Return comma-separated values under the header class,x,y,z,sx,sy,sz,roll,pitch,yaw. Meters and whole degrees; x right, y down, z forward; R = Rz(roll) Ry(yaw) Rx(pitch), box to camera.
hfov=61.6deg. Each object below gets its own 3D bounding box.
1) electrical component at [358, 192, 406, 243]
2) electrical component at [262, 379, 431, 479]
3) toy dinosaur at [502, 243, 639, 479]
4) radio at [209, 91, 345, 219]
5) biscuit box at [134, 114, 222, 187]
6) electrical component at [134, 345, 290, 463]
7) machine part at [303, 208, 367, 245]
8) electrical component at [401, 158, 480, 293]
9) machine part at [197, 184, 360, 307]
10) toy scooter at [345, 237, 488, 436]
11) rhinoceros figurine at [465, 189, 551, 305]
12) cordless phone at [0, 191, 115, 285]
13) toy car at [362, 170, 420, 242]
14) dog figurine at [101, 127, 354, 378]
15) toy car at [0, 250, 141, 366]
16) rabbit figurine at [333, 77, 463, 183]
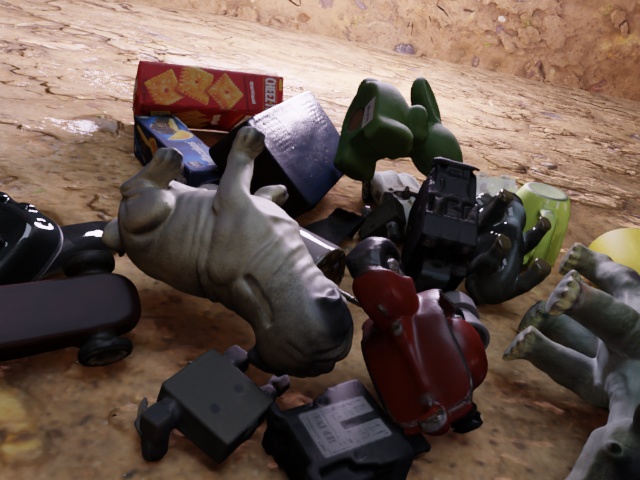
class,x,y,z,sx,sy,sz,roll,pitch,yaw
electrical component,0.076,-0.021,0.673,0.021,0.063,0.094,41,28,-28
electrical component,0.028,0.138,0.367,0.119,0.047,0.075,-5,32,-27
toy dinosaur,0.285,0.102,0.482,0.192,0.131,0.405,38,30,18
radio,-0.038,-0.112,0.717,0.131,0.073,0.229,55,29,-10
biscuit box,-0.188,-0.106,0.716,0.059,0.062,0.203,-10,35,-36
electrical component,-0.078,0.113,0.374,0.078,0.045,0.102,34,33,10
machine part,-0.001,-0.002,0.628,0.084,0.039,0.139,21,29,28
electrical component,0.126,-0.002,0.576,0.058,0.114,0.134,13,56,3
machine part,-0.062,0.007,0.542,0.243,0.079,0.079,28,31,25
toy scooter,0.080,0.090,0.393,0.183,0.075,0.135,47,20,-42
rhinoceros figurine,0.212,0.002,0.644,0.073,0.112,0.190,28,39,-6
cordless phone,-0.283,-0.010,0.501,0.147,0.088,0.184,20,17,16
toy car,0.117,-0.051,0.748,0.073,0.056,0.202,3,29,-19
dog figurine,-0.077,0.029,0.409,0.172,0.121,0.191,-26,54,9
toy car,-0.232,0.061,0.382,0.202,0.053,0.089,-8,66,-32
rabbit figurine,0.117,-0.139,0.737,0.170,0.121,0.159,22,52,-23
